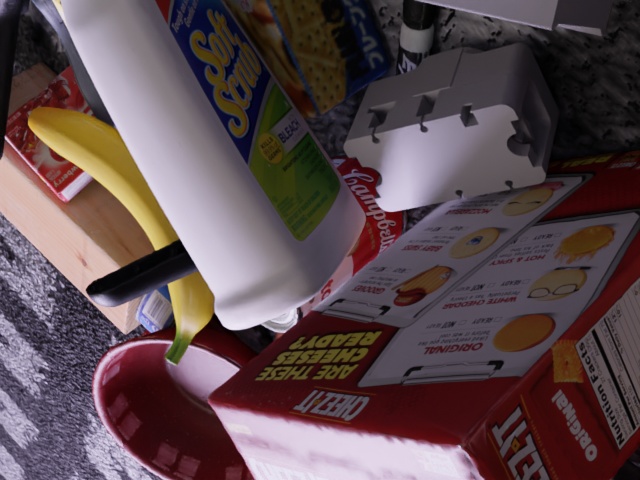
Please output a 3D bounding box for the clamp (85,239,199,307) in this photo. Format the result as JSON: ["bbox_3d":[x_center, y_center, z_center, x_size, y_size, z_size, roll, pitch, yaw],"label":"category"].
[{"bbox_3d":[-0.063,-0.020,0.676,0.039,0.171,0.120,32,118,51],"label":"clamp"}]

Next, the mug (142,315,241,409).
[{"bbox_3d":[-0.112,0.111,0.895,0.081,0.117,0.093,44,146,20],"label":"mug"}]

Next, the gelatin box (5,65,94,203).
[{"bbox_3d":[-0.184,-0.085,0.805,0.073,0.089,0.030,46,172,11],"label":"gelatin box"}]

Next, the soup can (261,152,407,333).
[{"bbox_3d":[-0.004,0.001,0.652,0.069,0.102,0.068,33,145,27],"label":"soup can"}]

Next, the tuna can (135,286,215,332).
[{"bbox_3d":[-0.103,0.042,0.837,0.034,0.086,0.086,41,148,12],"label":"tuna can"}]

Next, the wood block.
[{"bbox_3d":[-0.193,-0.036,0.868,0.206,0.090,0.091,42,147,15],"label":"wood block"}]

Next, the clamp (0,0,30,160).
[{"bbox_3d":[-0.225,-0.177,0.761,0.165,0.036,0.210,-119,39,-60],"label":"clamp"}]

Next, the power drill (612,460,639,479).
[{"bbox_3d":[0.187,0.182,0.641,0.188,0.057,0.184,24,136,32],"label":"power drill"}]

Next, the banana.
[{"bbox_3d":[-0.120,-0.016,0.714,0.198,0.069,0.037,60,173,2],"label":"banana"}]

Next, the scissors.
[{"bbox_3d":[-0.171,-0.137,0.700,0.201,0.016,0.096,50,-162,-65],"label":"scissors"}]

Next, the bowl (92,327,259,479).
[{"bbox_3d":[-0.086,0.118,0.795,0.162,0.055,0.162,11,128,15],"label":"bowl"}]

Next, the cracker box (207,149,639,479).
[{"bbox_3d":[0.082,0.040,0.474,0.164,0.213,0.072,-3,120,53],"label":"cracker box"}]

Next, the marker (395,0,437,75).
[{"bbox_3d":[0.049,-0.090,0.568,0.020,0.020,0.121,34,145,26],"label":"marker"}]

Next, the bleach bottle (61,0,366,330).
[{"bbox_3d":[-0.074,-0.085,0.522,0.068,0.102,0.251,-23,107,32],"label":"bleach bottle"}]
